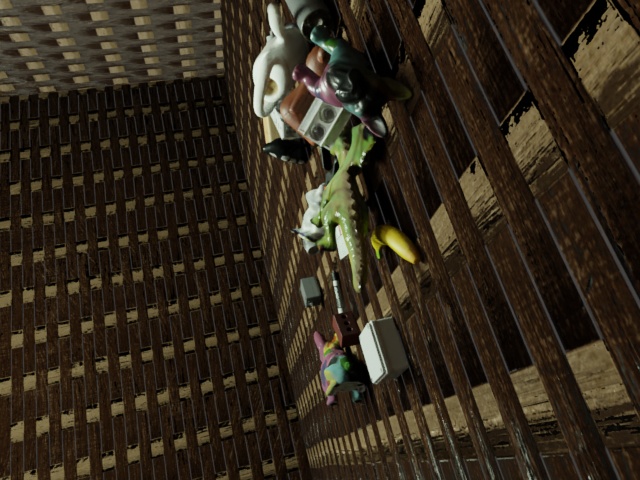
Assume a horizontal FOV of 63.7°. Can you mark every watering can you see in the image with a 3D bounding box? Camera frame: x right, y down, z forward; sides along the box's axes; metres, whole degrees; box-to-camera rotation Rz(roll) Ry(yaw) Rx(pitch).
[{"bbox_3d":[-0.091,-0.452,1.245,0.340,0.104,0.229,112,-175,-54],"label":"watering can"}]

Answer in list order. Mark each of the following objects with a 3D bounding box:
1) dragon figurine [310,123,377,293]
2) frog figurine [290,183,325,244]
[{"bbox_3d":[0.061,-0.108,0.985,0.418,0.122,0.238,-109,24,-59],"label":"dragon figurine"},{"bbox_3d":[0.004,-0.069,1.369,0.159,0.122,0.138,-63,6,1],"label":"frog figurine"}]
